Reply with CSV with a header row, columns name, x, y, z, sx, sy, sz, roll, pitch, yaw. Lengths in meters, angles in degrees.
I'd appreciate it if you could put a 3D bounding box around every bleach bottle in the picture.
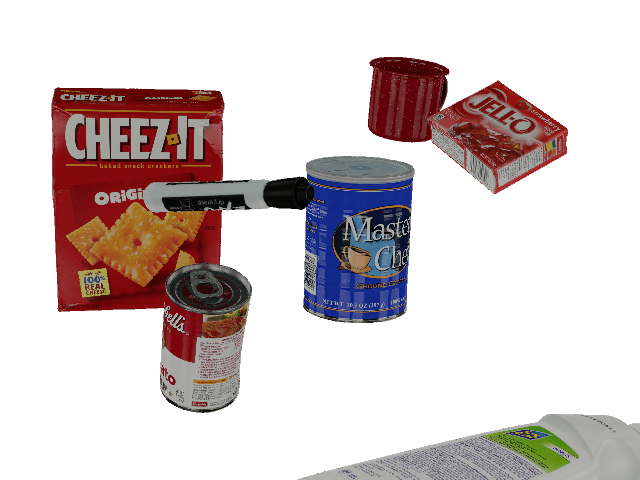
name,x,y,z,sx,sy,sz,roll,pitch,yaw
bleach bottle,0.110,0.149,0.612,0.250,0.068,0.103,-9,21,-31

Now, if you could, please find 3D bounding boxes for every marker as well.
name,x,y,z,sx,sy,sz,roll,pitch,yaw
marker,-0.056,-0.027,0.639,0.121,0.020,0.020,0,0,34

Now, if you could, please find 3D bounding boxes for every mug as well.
name,x,y,z,sx,sy,sz,roll,pitch,yaw
mug,0.107,-0.167,1.255,0.093,0.081,0.117,24,28,38

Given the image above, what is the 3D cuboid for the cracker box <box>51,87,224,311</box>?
name,x,y,z,sx,sy,sz,roll,pitch,yaw
cracker box,-0.179,-0.038,1.056,0.164,0.214,0.072,0,21,-10

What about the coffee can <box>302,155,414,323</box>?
name,x,y,z,sx,sy,sz,roll,pitch,yaw
coffee can,0.035,-0.003,1.024,0.103,0.140,0.103,2,15,-1

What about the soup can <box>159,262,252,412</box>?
name,x,y,z,sx,sy,sz,roll,pitch,yaw
soup can,-0.093,0.078,0.859,0.068,0.102,0.068,6,31,-4

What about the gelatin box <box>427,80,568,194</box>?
name,x,y,z,sx,sy,sz,roll,pitch,yaw
gelatin box,0.141,-0.085,0.852,0.073,0.030,0.089,-28,46,-15
